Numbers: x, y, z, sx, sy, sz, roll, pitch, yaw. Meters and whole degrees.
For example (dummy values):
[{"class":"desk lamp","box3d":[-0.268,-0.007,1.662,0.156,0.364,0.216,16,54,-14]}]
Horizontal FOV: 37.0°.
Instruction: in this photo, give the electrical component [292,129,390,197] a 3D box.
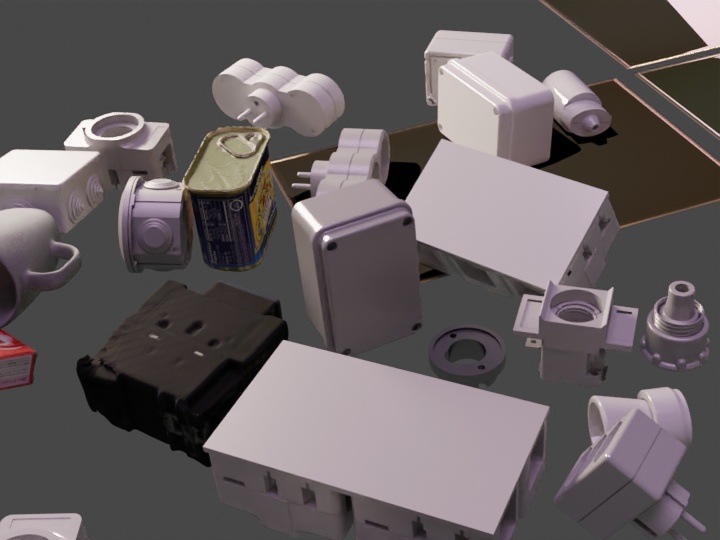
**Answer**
[{"class":"electrical component","box3d":[-0.022,-0.078,0.949,0.074,0.052,0.138,4,38,12]}]

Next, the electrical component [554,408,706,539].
[{"class":"electrical component","box3d":[0.169,0.134,0.639,0.077,0.065,0.047,39,49,7]}]

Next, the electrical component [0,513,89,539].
[{"class":"electrical component","box3d":[-0.188,0.187,0.615,0.050,0.055,0.089,-2,37,4]}]

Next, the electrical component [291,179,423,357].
[{"class":"electrical component","box3d":[0.000,0.000,0.793,0.078,0.113,0.057,-19,36,-17]}]

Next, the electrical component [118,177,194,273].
[{"class":"electrical component","box3d":[-0.168,-0.037,0.892,0.051,0.080,0.080,1,37,0]}]

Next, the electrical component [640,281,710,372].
[{"class":"electrical component","box3d":[0.224,0.037,0.757,0.048,0.062,0.048,-3,37,3]}]

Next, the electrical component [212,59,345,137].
[{"class":"electrical component","box3d":[-0.092,-0.165,1.073,0.138,0.052,0.073,17,42,27]}]

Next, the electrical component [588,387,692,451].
[{"class":"electrical component","box3d":[0.180,0.100,0.693,0.055,0.045,0.045,-7,37,-3]}]

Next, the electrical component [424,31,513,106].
[{"class":"electrical component","box3d":[0.119,-0.204,1.091,0.096,0.061,0.061,7,39,17]}]

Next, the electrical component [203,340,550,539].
[{"class":"electrical component","box3d":[0.013,0.119,0.675,0.186,0.060,0.105,12,40,22]}]

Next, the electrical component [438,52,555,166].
[{"class":"electrical component","box3d":[0.124,-0.146,1.001,0.057,0.078,0.113,-18,38,-21]}]

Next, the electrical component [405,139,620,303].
[{"class":"electrical component","box3d":[0.114,-0.032,0.843,0.150,0.061,0.089,23,76,32]}]

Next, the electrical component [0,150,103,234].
[{"class":"electrical component","box3d":[-0.286,-0.070,0.962,0.100,0.048,0.099,2,25,10]}]

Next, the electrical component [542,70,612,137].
[{"class":"electrical component","box3d":[0.208,-0.154,1.029,0.043,0.043,0.081,-13,38,-10]}]

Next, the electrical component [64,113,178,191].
[{"class":"electrical component","box3d":[-0.226,-0.112,1.017,0.089,0.055,0.050,4,38,13]}]

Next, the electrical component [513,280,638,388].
[{"class":"electrical component","box3d":[0.151,0.046,0.753,0.081,0.063,0.042,7,39,17]}]
